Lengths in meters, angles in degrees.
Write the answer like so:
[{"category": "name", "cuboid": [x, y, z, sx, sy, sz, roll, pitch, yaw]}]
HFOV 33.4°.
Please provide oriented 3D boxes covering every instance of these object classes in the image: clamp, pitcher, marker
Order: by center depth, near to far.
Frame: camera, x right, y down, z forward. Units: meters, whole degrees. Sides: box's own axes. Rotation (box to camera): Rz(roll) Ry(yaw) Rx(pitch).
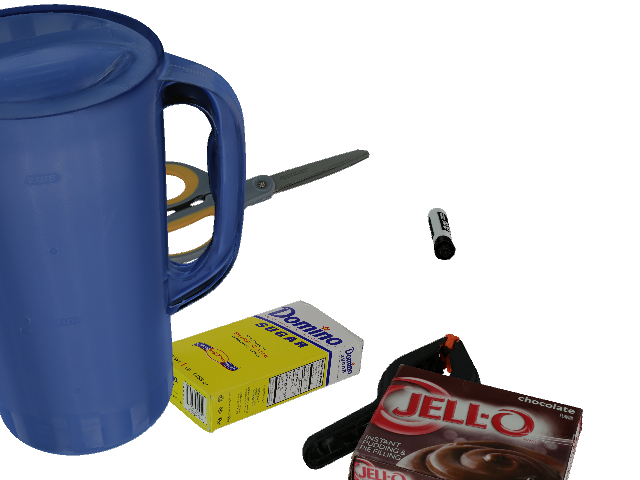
[{"category": "pitcher", "cuboid": [-0.134, 0.001, 0.599, 0.149, 0.243, 0.144, 28, 44, 34]}, {"category": "clamp", "cuboid": [0.079, 0.129, 0.795, 0.120, 0.039, 0.171, 18, 39, 31]}, {"category": "marker", "cuboid": [0.113, -0.007, 1.000, 0.020, 0.020, 0.121, 0, 17, 3]}]

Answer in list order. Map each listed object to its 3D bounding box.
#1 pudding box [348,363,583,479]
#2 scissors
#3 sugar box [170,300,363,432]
[{"category": "pudding box", "cuboid": [0.083, 0.119, 0.598, 0.114, 0.039, 0.090, 14, 32, 16]}, {"category": "scissors", "cuboid": [-0.065, -0.050, 0.838, 0.201, 0.096, 0.016, -35, -20, -26]}, {"category": "sugar box", "cuboid": [-0.056, 0.110, 0.972, 0.175, 0.048, 0.093, -19, 35, -37]}]
